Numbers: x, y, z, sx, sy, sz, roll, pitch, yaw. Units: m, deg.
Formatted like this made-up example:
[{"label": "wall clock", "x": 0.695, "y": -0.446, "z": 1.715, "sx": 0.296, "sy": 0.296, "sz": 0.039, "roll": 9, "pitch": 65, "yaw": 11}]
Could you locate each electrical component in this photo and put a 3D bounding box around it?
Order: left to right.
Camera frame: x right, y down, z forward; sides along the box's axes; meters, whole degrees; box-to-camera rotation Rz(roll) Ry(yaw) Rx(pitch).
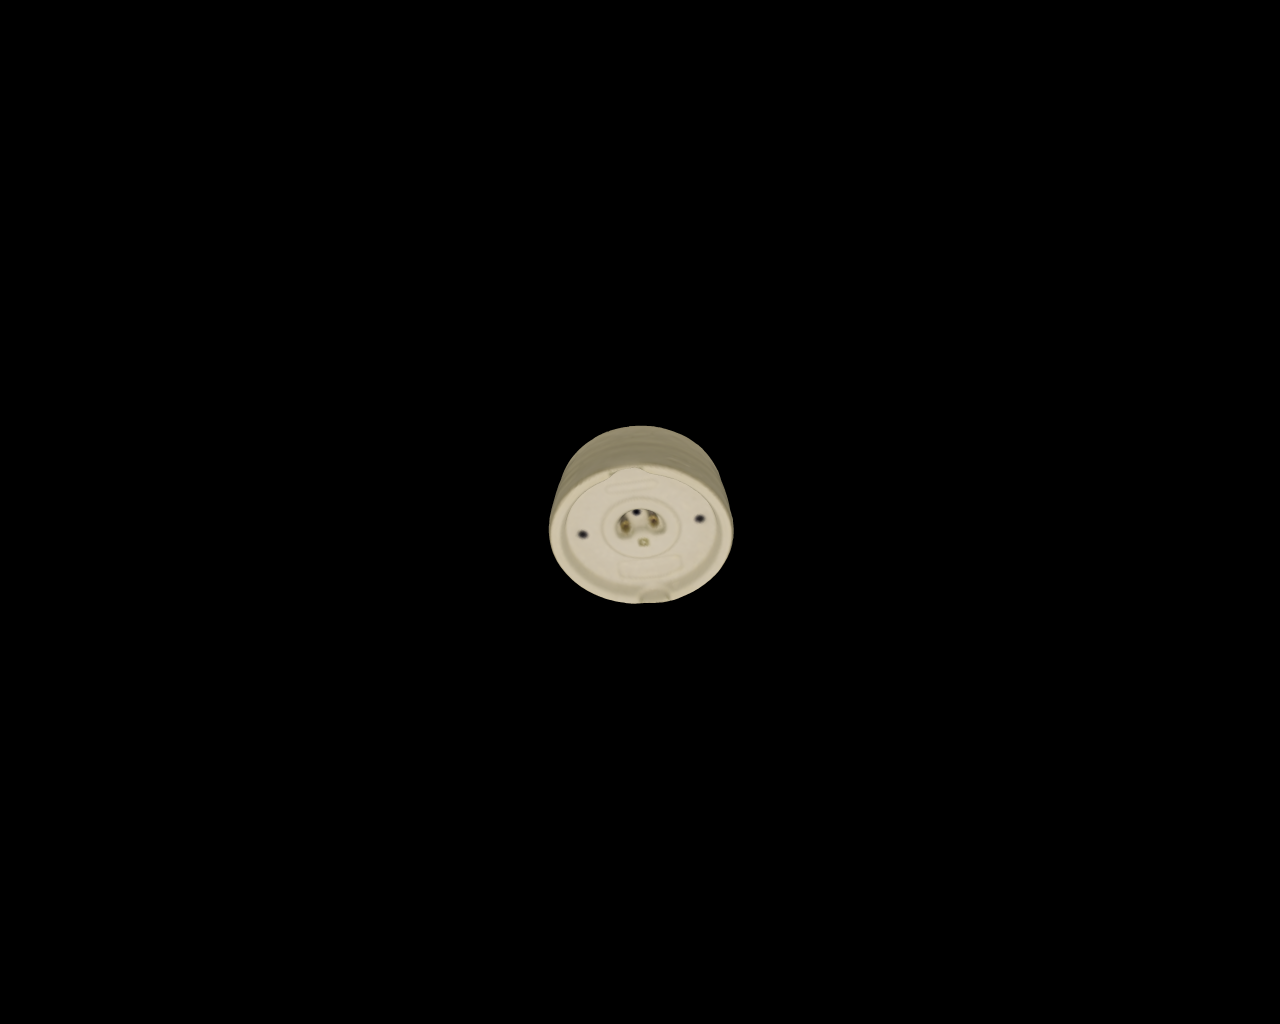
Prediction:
[{"label": "electrical component", "x": 0.001, "y": -0.003, "z": 0.650, "sx": 0.108, "sy": 0.108, "sz": 0.060, "roll": 0, "pitch": 38, "yaw": 0}]
